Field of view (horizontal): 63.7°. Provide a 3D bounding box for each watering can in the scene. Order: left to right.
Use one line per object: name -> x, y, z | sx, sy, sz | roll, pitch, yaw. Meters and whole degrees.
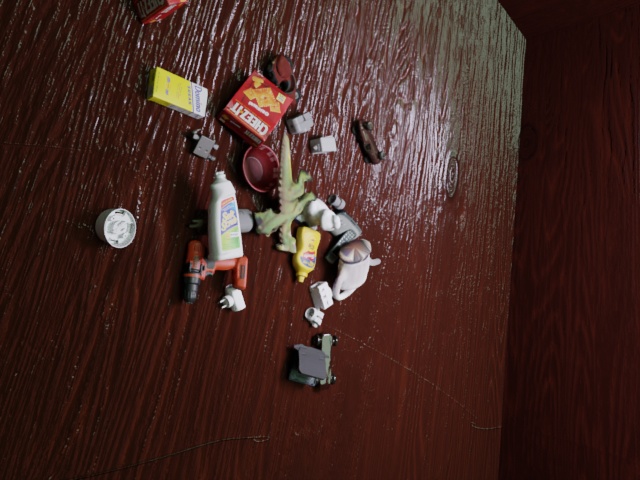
watering can -> 0.150, 0.091, 1.989 | 0.353, 0.105, 0.219 | -38, 143, -45

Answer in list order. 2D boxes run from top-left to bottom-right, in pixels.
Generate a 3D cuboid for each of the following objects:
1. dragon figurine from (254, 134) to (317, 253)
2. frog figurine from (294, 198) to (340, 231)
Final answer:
dragon figurine -> -0.130, -0.118, 1.681 | 0.248, 0.122, 0.401 | -55, 144, -34
frog figurine -> 0.006, -0.092, 1.837 | 0.135, 0.159, 0.125 | 52, 51, -30
